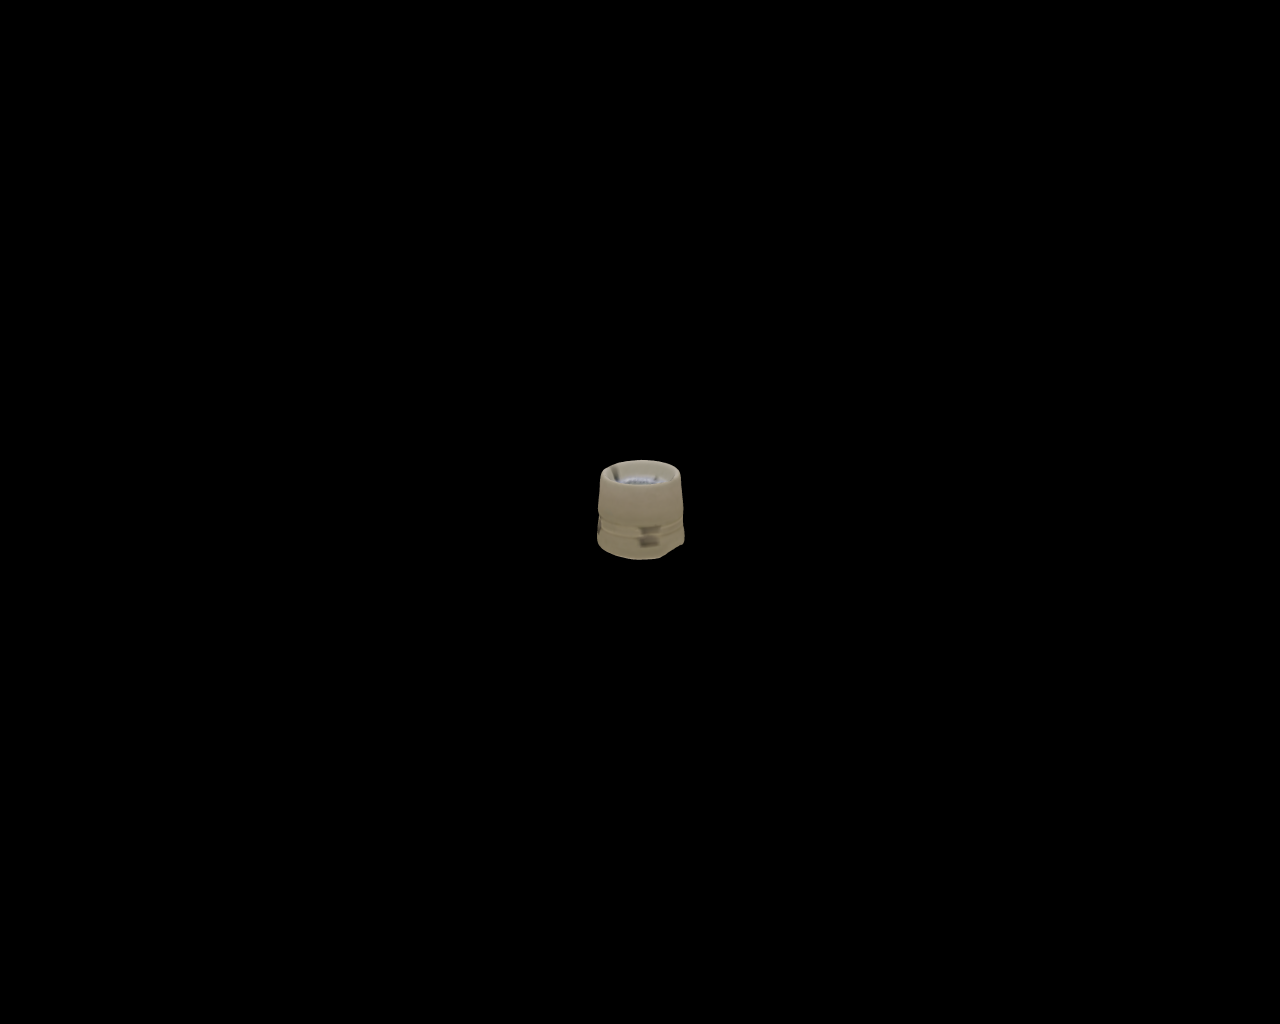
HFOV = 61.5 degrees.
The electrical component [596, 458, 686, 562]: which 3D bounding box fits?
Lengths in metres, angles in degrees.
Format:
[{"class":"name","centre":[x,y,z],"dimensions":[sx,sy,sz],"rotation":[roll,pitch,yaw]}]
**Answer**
[{"class":"electrical component","centre":[0.001,-0.003,0.650],"dimensions":[0.055,0.047,0.055],"rotation":[0,22,0]}]
